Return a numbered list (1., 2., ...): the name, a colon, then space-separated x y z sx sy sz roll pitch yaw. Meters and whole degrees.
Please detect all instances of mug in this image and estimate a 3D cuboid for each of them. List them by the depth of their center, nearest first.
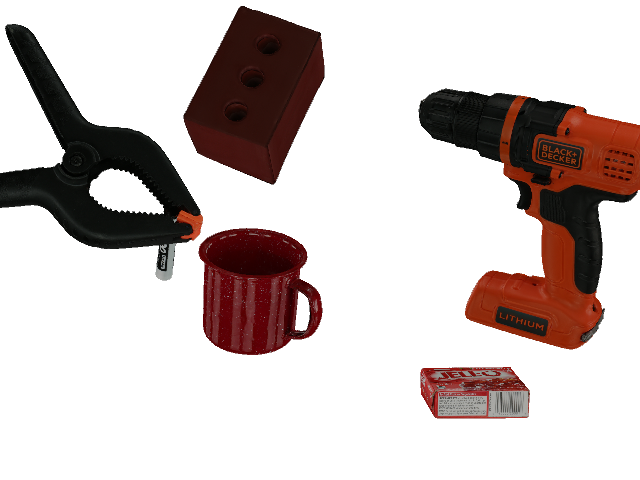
1. mug: -0.050 0.049 0.921 0.117 0.081 0.093 18 29 24

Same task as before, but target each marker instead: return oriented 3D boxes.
1. marker: -0.167 -0.004 1.174 0.020 0.121 0.020 8 42 -7

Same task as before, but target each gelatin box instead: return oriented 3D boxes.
1. gelatin box: 0.141 0.139 0.986 0.089 0.030 0.073 0 9 -3

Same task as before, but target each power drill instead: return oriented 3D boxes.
1. power drill: 0.157 -0.019 0.818 0.185 0.188 0.057 17 34 26

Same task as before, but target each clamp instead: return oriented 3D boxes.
1. clamp: -0.180 -0.063 0.789 0.210 0.164 0.036 20 -19 -3

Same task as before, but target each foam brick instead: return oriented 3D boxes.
1. foam brick: -0.036 -0.083 0.612 0.053 0.078 0.051 21 -16 10
